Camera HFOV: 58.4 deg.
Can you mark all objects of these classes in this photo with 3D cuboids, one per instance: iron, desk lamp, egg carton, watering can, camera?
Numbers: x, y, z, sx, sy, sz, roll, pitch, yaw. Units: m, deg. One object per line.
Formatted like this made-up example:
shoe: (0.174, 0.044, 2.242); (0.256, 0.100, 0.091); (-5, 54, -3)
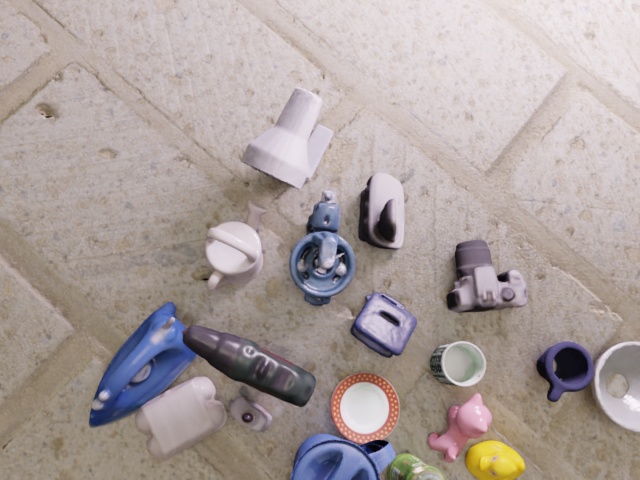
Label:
iron: (-0.324, 0.229, 0.998); (0.118, 0.141, 0.258); (40, 77, 5)
desk lamp: (-0.055, -0.180, 1.078); (0.118, 0.213, 0.203); (25, 76, 2)
egg carton: (-0.247, 0.316, 1.021); (0.150, 0.069, 0.107); (-29, 81, -10)
watering can: (-0.154, 0.010, 1.036); (0.101, 0.194, 0.173); (7, 76, -3)
camera: (0.321, 0.068, 1.110); (0.143, 0.101, 0.137); (-4, 77, -5)

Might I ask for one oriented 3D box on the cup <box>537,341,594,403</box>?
cup: (0.446, 0.252, 1.081); (0.091, 0.095, 0.118); (30, 76, 3)

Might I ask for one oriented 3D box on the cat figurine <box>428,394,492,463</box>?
cat figurine: (0.261, 0.343, 1.033); (0.067, 0.117, 0.128); (36, 77, 4)

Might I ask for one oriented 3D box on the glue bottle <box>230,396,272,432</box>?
glue bottle: (-0.120, 0.302, 0.982); (0.078, 0.173, 0.037); (31, 77, 3)

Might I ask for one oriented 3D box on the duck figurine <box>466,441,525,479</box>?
duck figurine: (0.327, 0.409, 1.040); (0.104, 0.086, 0.077); (8, 76, -3)

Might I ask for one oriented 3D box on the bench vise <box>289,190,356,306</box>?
bench vise: (-0.002, 0.006, 1.036); (0.121, 0.219, 0.207); (-12, 78, -7)

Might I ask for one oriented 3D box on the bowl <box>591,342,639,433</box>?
bowl: (0.588, 0.281, 1.097); (0.167, 0.074, 0.167); (1, 77, -4)

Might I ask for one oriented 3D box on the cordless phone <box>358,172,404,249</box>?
cordless phone: (0.130, -0.066, 1.082); (0.094, 0.185, 0.147); (1, 77, -4)

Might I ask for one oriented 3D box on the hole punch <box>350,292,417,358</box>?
hole punch: (0.121, 0.156, 1.078); (0.108, 0.091, 0.101); (33, 77, 3)

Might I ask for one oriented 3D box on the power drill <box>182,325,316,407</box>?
power drill: (-0.120, 0.215, 0.984); (0.229, 0.208, 0.076); (24, 76, 1)
